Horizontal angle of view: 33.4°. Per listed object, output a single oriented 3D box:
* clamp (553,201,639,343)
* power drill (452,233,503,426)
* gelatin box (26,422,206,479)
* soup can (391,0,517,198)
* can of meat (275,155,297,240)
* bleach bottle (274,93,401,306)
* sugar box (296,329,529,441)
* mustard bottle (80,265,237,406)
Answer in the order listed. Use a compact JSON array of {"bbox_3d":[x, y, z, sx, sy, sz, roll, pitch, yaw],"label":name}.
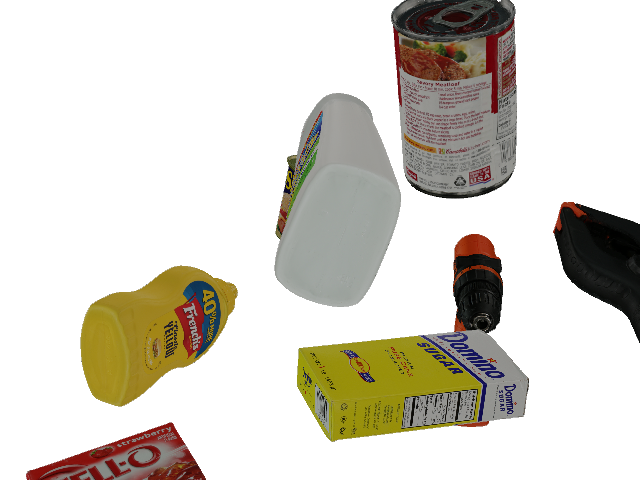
[{"bbox_3d":[0.232,0.030,0.728,0.120,0.039,0.172,-7,43,-28],"label":"clamp"},{"bbox_3d":[0.167,0.107,1.167,0.057,0.188,0.184,6,25,5],"label":"power drill"},{"bbox_3d":[-0.110,0.142,0.587,0.089,0.030,0.073,-16,28,-20],"label":"gelatin box"},{"bbox_3d":[0.078,-0.084,0.613,0.068,0.102,0.068,-5,34,3],"label":"soup can"},{"bbox_3d":[-0.003,-0.029,1.074,0.057,0.084,0.102,2,24,-24],"label":"can of meat"},{"bbox_3d":[0.009,-0.047,0.805,0.068,0.103,0.251,20,19,-9],"label":"bleach bottle"},{"bbox_3d":[0.077,0.120,0.906,0.176,0.048,0.093,-7,26,-17],"label":"sugar box"},{"bbox_3d":[-0.139,0.076,0.998,0.058,0.096,0.191,11,21,29],"label":"mustard bottle"}]
